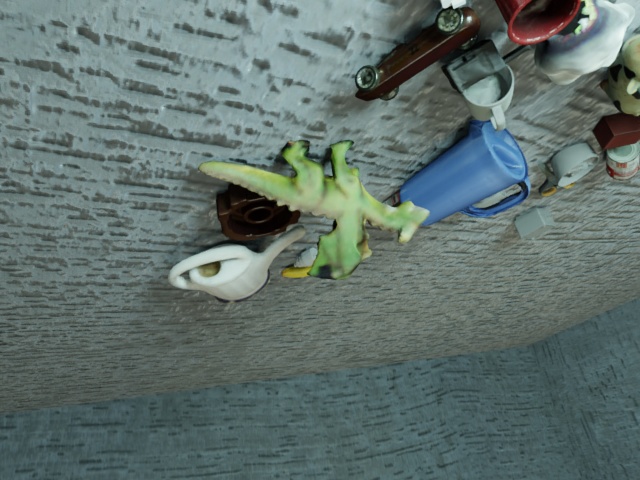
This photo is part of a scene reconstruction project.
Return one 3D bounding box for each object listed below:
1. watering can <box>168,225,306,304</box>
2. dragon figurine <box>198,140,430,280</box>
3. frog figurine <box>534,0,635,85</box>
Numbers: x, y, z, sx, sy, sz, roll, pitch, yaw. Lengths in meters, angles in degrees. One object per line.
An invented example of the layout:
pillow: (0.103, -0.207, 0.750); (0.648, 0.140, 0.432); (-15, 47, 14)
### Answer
watering can: (-0.176, 0.061, 1.209); (0.347, 0.106, 0.221); (-17, 155, 7)
dragon figurine: (0.003, -0.047, 0.924); (0.411, 0.247, 0.120); (-7, 157, -18)
frog figurine: (0.399, -0.287, 0.765); (0.158, 0.125, 0.135); (25, 117, -36)
